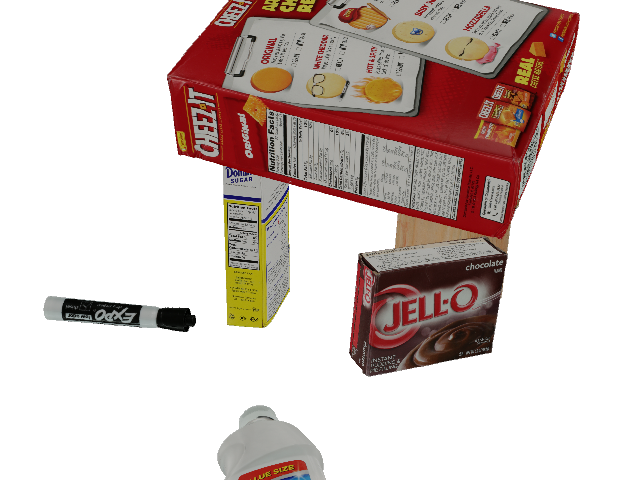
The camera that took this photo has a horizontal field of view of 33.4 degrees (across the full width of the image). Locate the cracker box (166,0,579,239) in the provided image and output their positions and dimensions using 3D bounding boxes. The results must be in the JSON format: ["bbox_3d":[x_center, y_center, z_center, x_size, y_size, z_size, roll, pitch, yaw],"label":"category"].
[{"bbox_3d":[0.037,-0.097,0.668,0.214,0.072,0.164,15,46,15],"label":"cracker box"}]

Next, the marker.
[{"bbox_3d":[-0.156,0.058,0.833,0.121,0.020,0.020,4,1,11],"label":"marker"}]

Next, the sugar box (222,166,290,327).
[{"bbox_3d":[-0.060,-0.014,1.019,0.048,0.176,0.093,4,23,13],"label":"sugar box"}]

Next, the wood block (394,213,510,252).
[{"bbox_3d":[0.142,-0.035,1.116,0.090,0.206,0.090,21,27,39],"label":"wood block"}]

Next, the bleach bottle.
[{"bbox_3d":[-0.037,0.204,0.723,0.102,0.068,0.251,-7,32,-6],"label":"bleach bottle"}]

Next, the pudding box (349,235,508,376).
[{"bbox_3d":[0.081,0.048,0.809,0.113,0.090,0.039,-9,31,-23],"label":"pudding box"}]
